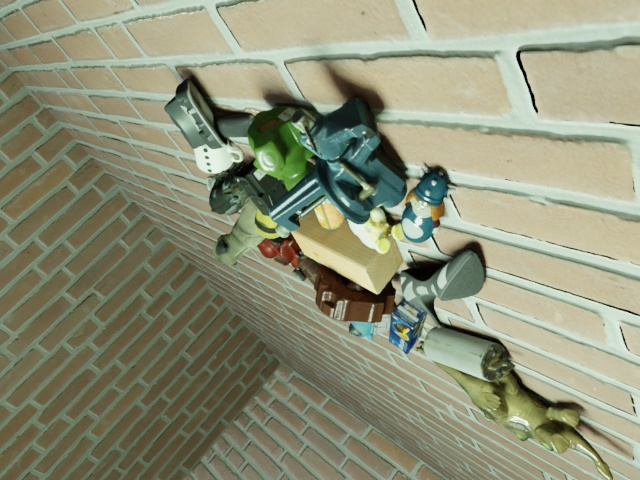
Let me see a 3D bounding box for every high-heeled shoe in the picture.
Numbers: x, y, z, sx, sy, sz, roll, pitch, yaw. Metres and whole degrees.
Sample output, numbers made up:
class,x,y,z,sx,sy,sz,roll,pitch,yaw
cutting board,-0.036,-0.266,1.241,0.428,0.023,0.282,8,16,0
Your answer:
class,x,y,z,sx,sy,sz,roll,pitch,yaw
high-heeled shoe,0.204,0.050,0.939,0.248,0.086,0.145,102,150,-50

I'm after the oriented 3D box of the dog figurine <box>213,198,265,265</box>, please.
class,x,y,z,sx,sy,sz,roll,pitch,yaw
dog figurine,-0.181,-0.029,1.302,0.121,0.190,0.172,36,159,19

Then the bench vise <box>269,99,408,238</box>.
class,x,y,z,sx,sy,sz,roll,pitch,yaw
bench vise,0.005,-0.084,0.788,0.223,0.240,0.129,23,-140,-45

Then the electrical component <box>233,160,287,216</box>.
class,x,y,z,sx,sy,sz,roll,pitch,yaw
electrical component,-0.084,-0.110,1.043,0.058,0.115,0.134,18,149,56

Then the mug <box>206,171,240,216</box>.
class,x,y,z,sx,sy,sz,roll,pitch,yaw
mug,-0.254,-0.135,1.407,0.110,0.081,0.107,42,151,21

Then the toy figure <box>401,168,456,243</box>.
class,x,y,z,sx,sy,sz,roll,pitch,yaw
toy figure,0.156,-0.046,0.795,0.064,0.058,0.154,10,154,5

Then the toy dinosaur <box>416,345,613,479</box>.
class,x,y,z,sx,sy,sz,roll,pitch,yaw
toy dinosaur,0.384,0.337,1.128,0.472,0.105,0.198,36,165,33

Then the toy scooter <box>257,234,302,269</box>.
class,x,y,z,sx,sy,sz,roll,pitch,yaw
toy scooter,-0.102,0.016,1.431,0.184,0.075,0.135,30,159,23

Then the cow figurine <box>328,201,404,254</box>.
class,x,y,z,sx,sy,sz,roll,pitch,yaw
cow figurine,0.069,-0.056,0.938,0.167,0.068,0.098,52,165,-26

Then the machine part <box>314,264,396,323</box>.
class,x,y,z,sx,sy,sz,roll,pitch,yaw
machine part,0.073,0.100,1.117,0.180,0.179,0.056,30,126,31

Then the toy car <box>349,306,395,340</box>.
class,x,y,z,sx,sy,sz,roll,pitch,yaw
toy car,0.130,0.171,1.291,0.103,0.109,0.161,15,145,7

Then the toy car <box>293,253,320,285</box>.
class,x,y,z,sx,sy,sz,roll,pitch,yaw
toy car,0.017,0.111,1.376,0.202,0.089,0.053,51,163,-21

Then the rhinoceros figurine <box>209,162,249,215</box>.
class,x,y,z,sx,sy,sz,roll,pitch,yaw
rhinoceros figurine,-0.193,-0.119,1.233,0.073,0.112,0.190,46,138,-20

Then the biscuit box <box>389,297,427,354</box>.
class,x,y,z,sx,sy,sz,roll,pitch,yaw
biscuit box,0.202,0.200,1.247,0.063,0.059,0.202,35,161,21

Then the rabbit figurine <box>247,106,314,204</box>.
class,x,y,z,sx,sy,sz,roll,pitch,yaw
rabbit figurine,-0.056,-0.132,0.924,0.159,0.121,0.170,29,156,50

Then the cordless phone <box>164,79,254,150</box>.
class,x,y,z,sx,sy,sz,roll,pitch,yaw
cordless phone,-0.204,-0.249,1.064,0.184,0.089,0.146,7,141,42

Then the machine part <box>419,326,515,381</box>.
class,x,y,z,sx,sy,sz,roll,pitch,yaw
machine part,0.295,0.229,1.099,0.079,0.079,0.243,50,159,-22

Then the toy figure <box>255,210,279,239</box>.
class,x,y,z,sx,sy,sz,roll,pitch,yaw
toy figure,-0.101,-0.077,1.167,0.082,0.089,0.180,53,155,22
